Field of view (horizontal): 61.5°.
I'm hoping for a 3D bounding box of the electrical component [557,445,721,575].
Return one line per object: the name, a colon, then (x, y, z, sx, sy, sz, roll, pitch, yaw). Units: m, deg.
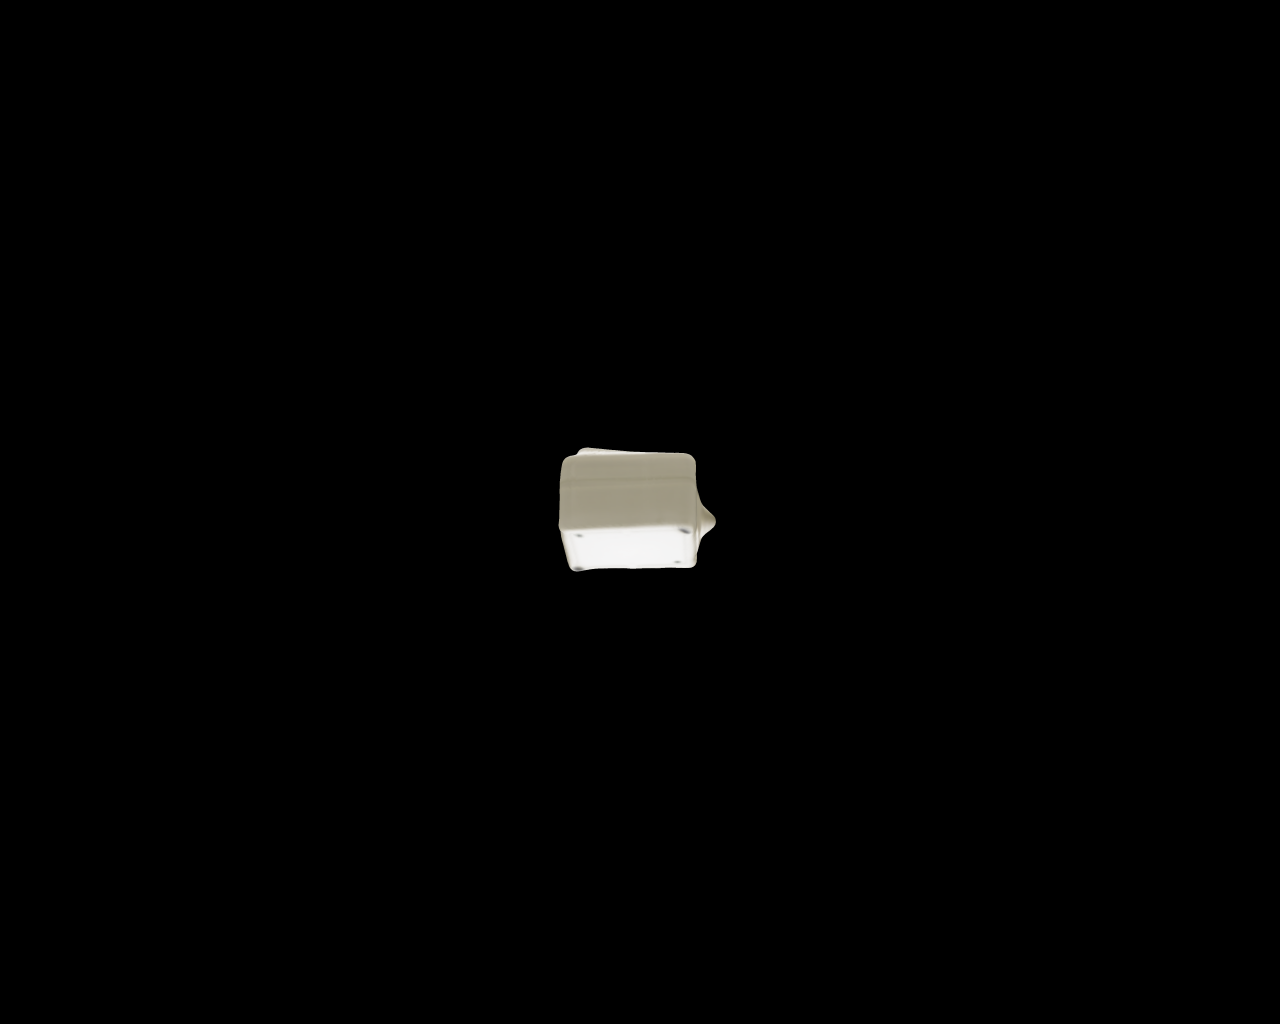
electrical component: (0.001, -0.003, 0.650, 0.096, 0.061, 0.061, -1, -28, 2)
